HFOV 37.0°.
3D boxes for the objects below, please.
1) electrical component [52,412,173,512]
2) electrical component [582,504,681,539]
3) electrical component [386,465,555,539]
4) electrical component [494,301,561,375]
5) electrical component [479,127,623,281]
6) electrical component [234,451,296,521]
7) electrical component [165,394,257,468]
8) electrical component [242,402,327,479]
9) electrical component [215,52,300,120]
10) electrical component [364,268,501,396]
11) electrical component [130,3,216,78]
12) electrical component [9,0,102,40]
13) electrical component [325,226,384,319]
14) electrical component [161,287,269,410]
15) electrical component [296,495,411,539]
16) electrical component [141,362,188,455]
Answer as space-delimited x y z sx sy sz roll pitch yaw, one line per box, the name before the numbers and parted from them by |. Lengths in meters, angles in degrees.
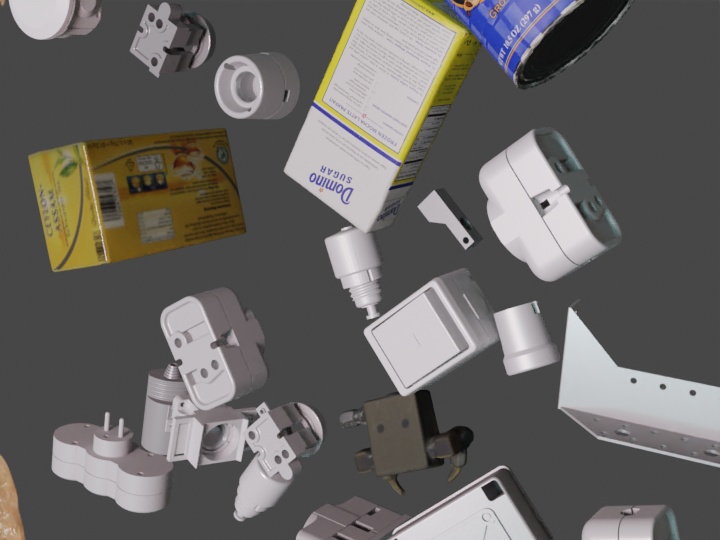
electrical component | -0.238 0.173 1.036 0.138 0.052 0.073 17 108 30
electrical component | 0.193 0.216 0.759 0.059 0.054 0.095 -10 94 34
electrical component | 0.091 0.221 0.808 0.109 0.056 0.108 -34 80 13
electrical component | 0.120 0.049 0.783 0.040 0.040 0.046 -21 82 35
electrical component | 0.129 -0.043 0.749 0.059 0.054 0.095 -36 80 33
electrical component | -0.088 0.193 0.948 0.040 0.040 0.078 45 120 18
electrical component | -0.136 0.139 0.953 0.064 0.081 0.042 35 119 48
electrical component | -0.061 0.139 0.910 0.048 0.055 0.066 -42 76 32
electrical component | -0.084 -0.149 0.873 0.055 0.047 0.055 7 104 32
electrical component | 0.050 0.051 0.816 0.096 0.061 0.061 -38 79 33
electrical component | -0.155 -0.193 0.905 0.048 0.055 0.066 40 118 21
electrical component | -0.276 -0.250 0.976 0.080 0.051 0.080 7 104 32
electrical component | 0.000 0.000 0.851 0.040 0.040 0.078 -17 90 35
electrical component | -0.123 0.066 0.934 0.054 0.059 0.095 -26 85 34
electrical component | -0.016 0.274 0.887 0.062 0.089 0.150 17 108 30
electrical component | -0.176 0.124 0.990 0.043 0.043 0.081 20 110 29
